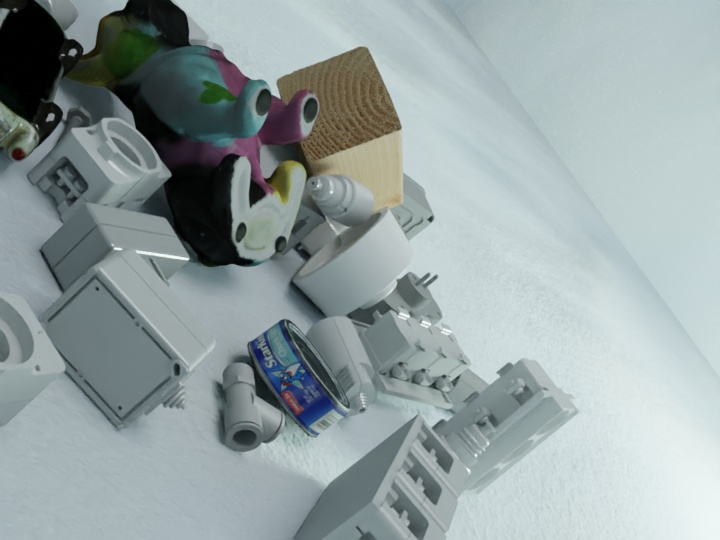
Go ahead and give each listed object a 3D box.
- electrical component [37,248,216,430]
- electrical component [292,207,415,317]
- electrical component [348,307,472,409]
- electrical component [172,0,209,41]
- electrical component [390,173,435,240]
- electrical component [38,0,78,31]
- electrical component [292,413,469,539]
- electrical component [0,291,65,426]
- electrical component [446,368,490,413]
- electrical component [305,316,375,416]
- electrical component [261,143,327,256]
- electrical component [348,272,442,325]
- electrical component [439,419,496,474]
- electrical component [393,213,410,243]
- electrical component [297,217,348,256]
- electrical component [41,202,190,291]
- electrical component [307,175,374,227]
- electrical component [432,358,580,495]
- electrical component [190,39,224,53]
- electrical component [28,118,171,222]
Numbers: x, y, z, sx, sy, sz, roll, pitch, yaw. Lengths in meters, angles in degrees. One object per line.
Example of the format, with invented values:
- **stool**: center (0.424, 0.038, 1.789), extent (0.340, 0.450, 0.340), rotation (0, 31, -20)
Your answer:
- **electrical component**: center (-0.133, 0.043, 0.636), extent (0.096, 0.062, 0.061), rotation (48, 18, -4)
- **electrical component**: center (0.000, 0.000, 0.967), extent (0.060, 0.108, 0.108), rotation (53, 17, -10)
- **electrical component**: center (0.046, 0.079, 0.979), extent (0.121, 0.063, 0.078), rotation (22, 32, -55)
- **electrical component**: center (-0.186, -0.206, 1.009), extent (0.061, 0.062, 0.096), rotation (45, 19, -14)
- **electrical component**: center (0.020, -0.078, 1.209), extent (0.113, 0.078, 0.057), rotation (31, 28, -44)
- **electrical component**: center (-0.258, -0.213, 0.891), extent (0.040, 0.040, 0.078), rotation (49, 18, 0)
- **electrical component**: center (0.012, 0.164, 0.688), extent (0.061, 0.089, 0.150), rotation (49, 18, 0)
- **electrical component**: center (-0.191, 0.043, 0.510), extent (0.050, 0.056, 0.089), rotation (54, 19, 14)
- **electrical component**: center (0.109, 0.126, 1.065), extent (0.081, 0.043, 0.043), rotation (38, 21, -32)
- **electrical component**: center (-0.012, 0.082, 0.870), extent (0.043, 0.043, 0.081), rotation (29, 27, -47)
- **electrical component**: center (-0.102, -0.093, 0.980), extent (0.089, 0.062, 0.150), rotation (31, 25, -44)
- **electrical component**: center (0.047, 0.027, 1.068), extent (0.052, 0.074, 0.138), rotation (57, 19, 21)
- **electrical component**: center (0.080, 0.154, 0.897), extent (0.040, 0.078, 0.040), rotation (50, 3, -3)
- **electrical component**: center (0.010, -0.017, 1.081), extent (0.063, 0.081, 0.042), rotation (63, 2, -49)
- **electrical component**: center (-0.027, -0.042, 1.038), extent (0.040, 0.078, 0.040), rotation (54, 4, -5)
- **electrical component**: center (-0.149, 0.004, 0.699), extent (0.075, 0.047, 0.083), rotation (56, 19, 19)
- **electrical component**: center (-0.020, -0.064, 0.943), extent (0.078, 0.040, 0.040), rotation (24, 31, -55)
- **electrical component**: center (0.122, 0.137, 0.948), extent (0.063, 0.121, 0.079), rotation (55, 19, 25)
- **electrical component**: center (-0.144, -0.157, 0.948), extent (0.043, 0.043, 0.081), rotation (18, 72, -58)
- **electrical component**: center (-0.180, -0.070, 0.763), extent (0.050, 0.056, 0.089), rotation (51, 18, 4)
